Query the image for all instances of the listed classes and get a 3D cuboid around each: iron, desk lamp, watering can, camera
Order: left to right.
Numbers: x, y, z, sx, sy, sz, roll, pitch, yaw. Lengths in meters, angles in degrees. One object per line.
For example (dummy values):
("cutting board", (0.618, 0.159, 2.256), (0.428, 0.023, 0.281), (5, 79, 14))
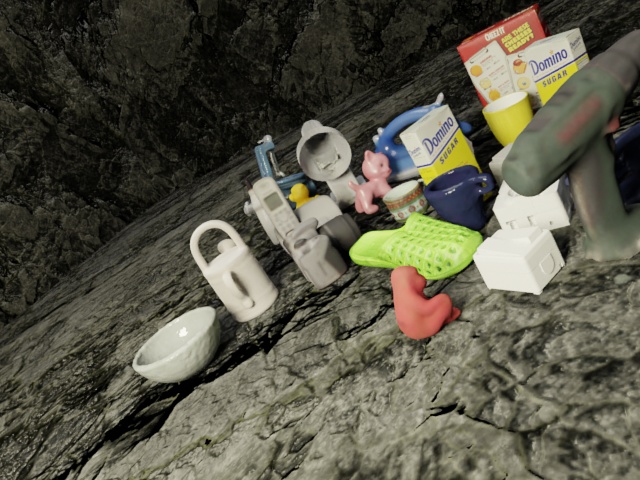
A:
("watering can", (-0.172, 0.050, 1.088), (0.101, 0.194, 0.172), (-37, 19, -19))
("camera", (0.010, 0.004, 1.069), (0.137, 0.101, 0.143), (-33, 18, -6))
("desk lamp", (0.024, -0.180, 1.357), (0.118, 0.214, 0.203), (-29, 18, 6))
("iron", (0.206, -0.227, 1.307), (0.257, 0.142, 0.119), (-19, 21, 33))

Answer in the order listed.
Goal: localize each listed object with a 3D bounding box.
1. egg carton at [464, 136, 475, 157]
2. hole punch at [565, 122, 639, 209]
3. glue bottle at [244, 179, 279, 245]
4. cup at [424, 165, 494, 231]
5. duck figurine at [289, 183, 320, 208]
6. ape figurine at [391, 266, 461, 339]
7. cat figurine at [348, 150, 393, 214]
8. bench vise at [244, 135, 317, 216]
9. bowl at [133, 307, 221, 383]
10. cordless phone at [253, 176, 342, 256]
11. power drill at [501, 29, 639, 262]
("egg carton", (0.257, -0.152, 1.138), (0.107, 0.069, 0.150), (-25, 19, 20))
("hole punch", (0.384, -0.100, 0.755), (0.109, 0.091, 0.101), (-35, 18, -12))
("glue bottle", (-0.137, -0.074, 1.402), (0.037, 0.173, 0.078), (-27, 18, 13))
("cup", (0.230, -0.058, 0.887), (0.117, 0.095, 0.092), (-8, 29, 51))
("duck figurine", (-0.037, -0.105, 1.468), (0.104, 0.086, 0.078), (-10, 27, 48))
("ape figurine", (0.121, 0.072, 0.718), (0.076, 0.092, 0.077), (-33, 18, -4))
("cat figurine", (0.114, -0.137, 1.252), (0.128, 0.118, 0.067), (-38, 19, -20))
("bench vise", (-0.123, -0.156, 1.523), (0.121, 0.220, 0.208), (-14, 25, 43))
("bowl", (-0.235, 0.194, 0.997), (0.167, 0.075, 0.167), (-28, 18, 10))
("cordless phone", (-0.046, -0.068, 1.214), (0.147, 0.185, 0.094), (-33, 18, -6))
("power drill", (0.319, -0.093, 0.647), (0.230, 0.209, 0.075), (-35, 18, -12))
